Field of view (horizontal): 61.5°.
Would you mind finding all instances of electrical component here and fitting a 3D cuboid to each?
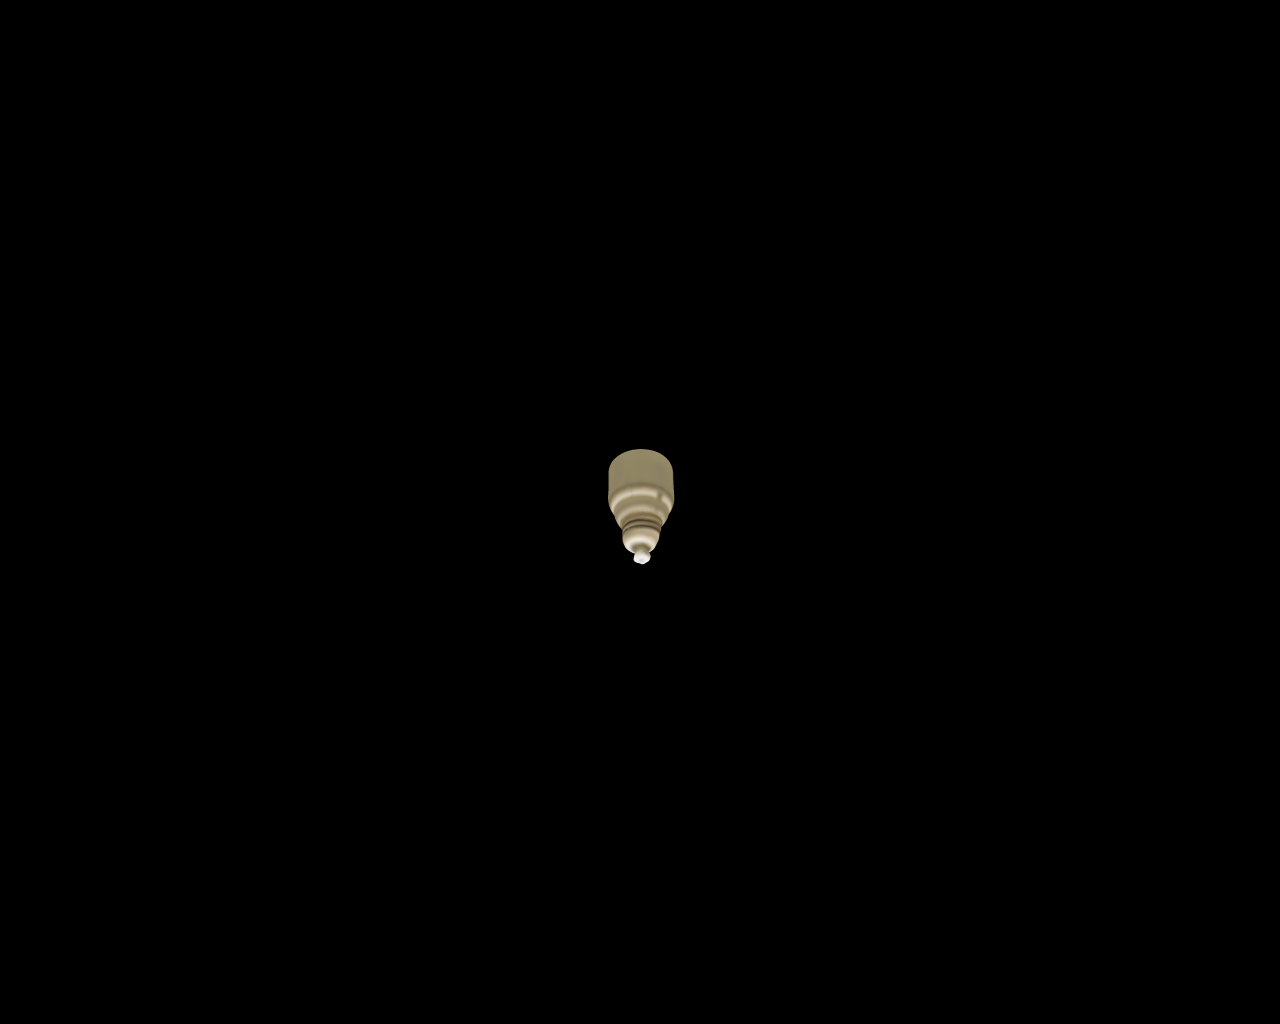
[{"bbox_3d":[0.001,-0.003,0.650,0.040,0.078,0.040,0,-38,0],"label":"electrical component"}]
